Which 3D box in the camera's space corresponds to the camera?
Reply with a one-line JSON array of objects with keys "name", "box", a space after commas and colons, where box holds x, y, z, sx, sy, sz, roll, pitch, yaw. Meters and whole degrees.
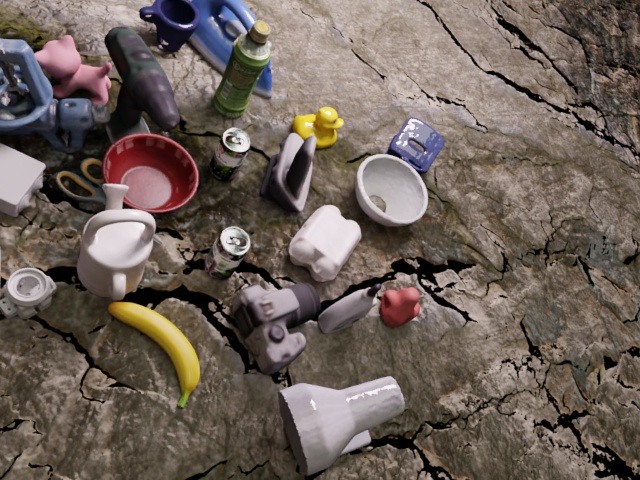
[{"name": "camera", "box": [-0.057, 0.131, 0.962, 0.137, 0.100, 0.143, -18, 73, -33]}]

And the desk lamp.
[{"name": "desk lamp", "box": [0.019, 0.268, 0.854, 0.204, 0.213, 0.118, -10, 68, -31]}]

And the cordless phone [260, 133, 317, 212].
[{"name": "cordless phone", "box": [-0.035, -0.152, 1.078, 0.094, 0.184, 0.147, 19, 57, -16]}]

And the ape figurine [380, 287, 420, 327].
[{"name": "ape figurine", "box": [0.158, 0.120, 1.082, 0.078, 0.092, 0.076, 43, 53, 1]}]

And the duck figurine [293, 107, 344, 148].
[{"name": "duck figurine", "box": [0.000, -0.247, 1.210, 0.105, 0.086, 0.077, 12, 59, -21]}]

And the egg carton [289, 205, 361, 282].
[{"name": "egg carton", "box": [0.010, 0.004, 1.086, 0.107, 0.069, 0.150, 37, 53, -4]}]

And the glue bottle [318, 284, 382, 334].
[{"name": "glue bottle", "box": [0.062, 0.113, 0.987, 0.078, 0.173, 0.037, -11, 69, -31]}]

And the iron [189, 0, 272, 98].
[{"name": "iron", "box": [-0.170, -0.431, 1.191, 0.258, 0.141, 0.119, 46, 53, 3]}]

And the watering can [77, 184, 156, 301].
[{"name": "watering can", "box": [-0.304, -0.002, 0.852, 0.101, 0.193, 0.173, -23, 75, -34]}]

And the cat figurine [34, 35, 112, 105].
[{"name": "cat figurine", "box": [-0.430, -0.303, 1.003, 0.128, 0.117, 0.067, 7, 60, -23]}]

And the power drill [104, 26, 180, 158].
[{"name": "power drill", "box": [-0.306, -0.231, 0.969, 0.076, 0.208, 0.229, -17, 72, -33]}]

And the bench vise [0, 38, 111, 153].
[{"name": "bench vise", "box": [-0.443, -0.239, 0.897, 0.208, 0.219, 0.121, -13, 70, -32]}]

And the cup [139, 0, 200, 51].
[{"name": "cup", "box": [-0.307, -0.427, 1.149, 0.118, 0.094, 0.091, -10, 68, -30]}]

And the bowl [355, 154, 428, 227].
[{"name": "bowl", "box": [0.138, -0.092, 1.201, 0.168, 0.074, 0.167, 12, 59, -21]}]

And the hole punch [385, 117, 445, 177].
[{"name": "hole punch", "box": [0.213, -0.204, 1.291, 0.109, 0.091, 0.101, 33, 54, -7]}]
